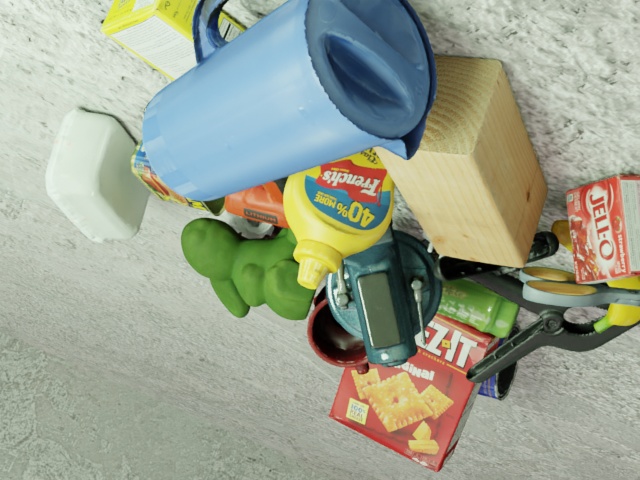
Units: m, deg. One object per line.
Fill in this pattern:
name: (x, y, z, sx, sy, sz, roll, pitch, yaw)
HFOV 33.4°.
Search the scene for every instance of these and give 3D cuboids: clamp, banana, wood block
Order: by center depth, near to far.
wood block: (0.128, -0.064, 0.931, 0.090, 0.090, 0.206, 10, 158, 28)
clamp: (0.176, 0.019, 1.078, 0.120, 0.039, 0.171, -8, 174, 8)
banana: (0.293, 0.037, 1.082, 0.070, 0.037, 0.197, -22, 135, 13)
clamp: (0.250, 0.077, 1.185, 0.210, 0.036, 0.164, -11, 118, 14)

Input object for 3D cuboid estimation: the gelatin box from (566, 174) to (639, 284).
gelatin box: (0.256, -0.009, 0.951, 0.030, 0.089, 0.073, -1, 172, -26)

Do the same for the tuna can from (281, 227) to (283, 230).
tuna can: (-0.009, 0.002, 1.328, 0.086, 0.033, 0.086, 19, 161, 7)

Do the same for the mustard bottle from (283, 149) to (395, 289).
mustard bottle: (0.021, -0.046, 0.933, 0.096, 0.191, 0.058, 26, 160, -13)

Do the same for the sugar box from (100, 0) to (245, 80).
sugar box: (-0.099, -0.165, 0.962, 0.176, 0.048, 0.094, 31, 159, -35)

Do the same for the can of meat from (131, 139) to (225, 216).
can of meat: (-0.159, -0.077, 1.241, 0.084, 0.057, 0.102, 14, 160, 26)

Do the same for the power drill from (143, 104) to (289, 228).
power drill: (-0.084, -0.084, 1.142, 0.184, 0.057, 0.187, 15, 160, 16)

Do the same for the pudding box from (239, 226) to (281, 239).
pudding box: (-0.074, 0.026, 1.376, 0.113, 0.090, 0.039, 30, 159, -23)

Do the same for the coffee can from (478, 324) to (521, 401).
coffee can: (0.185, 0.147, 1.414, 0.140, 0.102, 0.102, 11, 159, 25)

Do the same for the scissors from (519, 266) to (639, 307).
scissors: (0.276, 0.047, 1.003, 0.201, 0.016, 0.096, 3, -164, -18)

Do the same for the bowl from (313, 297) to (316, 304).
bowl: (0.057, 0.139, 1.596, 0.162, 0.055, 0.162, 18, 160, 7)

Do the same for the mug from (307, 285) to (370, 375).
mug: (0.037, 0.105, 1.275, 0.093, 0.081, 0.117, -20, 105, 8)

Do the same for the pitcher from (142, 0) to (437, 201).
pitcher: (-0.041, -0.120, 0.849, 0.144, 0.149, 0.243, 15, 158, -39)

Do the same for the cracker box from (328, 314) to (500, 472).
cracker box: (0.119, 0.166, 1.351, 0.164, 0.214, 0.072, 26, -153, 17)
